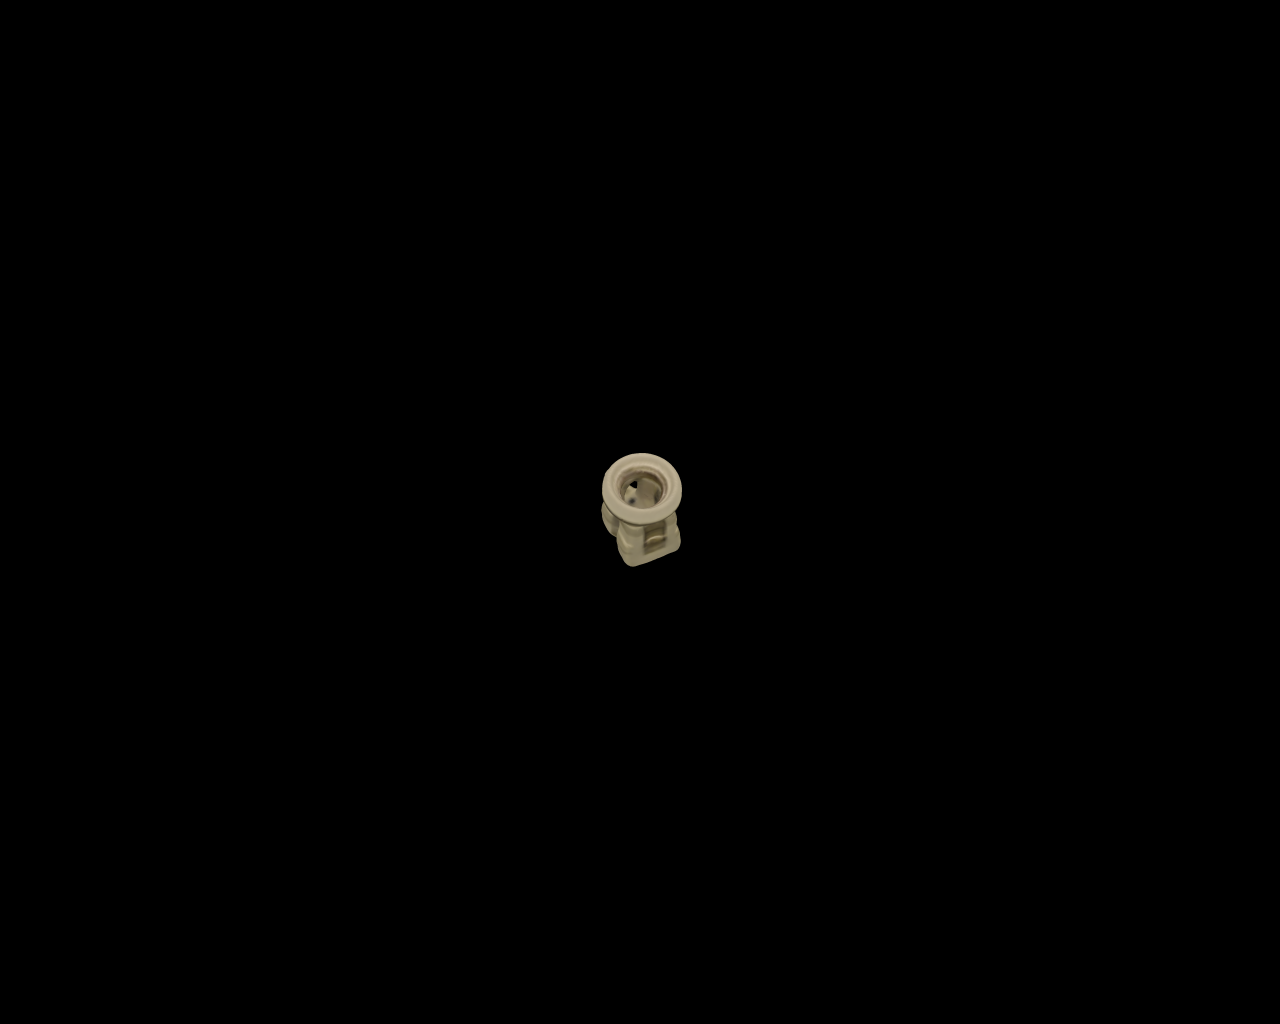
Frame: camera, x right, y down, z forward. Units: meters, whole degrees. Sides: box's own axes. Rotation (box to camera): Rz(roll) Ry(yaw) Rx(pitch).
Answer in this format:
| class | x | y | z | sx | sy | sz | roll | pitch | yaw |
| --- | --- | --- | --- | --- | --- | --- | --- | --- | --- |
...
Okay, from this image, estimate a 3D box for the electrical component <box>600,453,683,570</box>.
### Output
| class | x | y | z | sx | sy | sz | roll | pitch | yaw |
| --- | --- | --- | --- | --- | --- | --- | --- | --- | --- |
| electrical component | 0.001 | -0.003 | 0.650 | 0.048 | 0.066 | 0.055 | -21 | -32 | -14 |
